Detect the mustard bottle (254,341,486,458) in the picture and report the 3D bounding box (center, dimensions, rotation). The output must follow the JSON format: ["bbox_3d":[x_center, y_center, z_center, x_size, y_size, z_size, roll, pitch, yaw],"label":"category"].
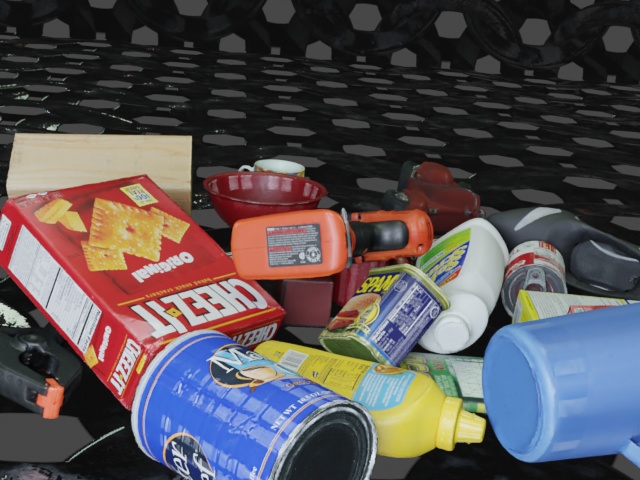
[{"bbox_3d":[0.034,0.129,0.838,0.192,0.058,0.096,10,19,15],"label":"mustard bottle"}]

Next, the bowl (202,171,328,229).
[{"bbox_3d":[-0.073,-0.044,1.379,0.162,0.055,0.162,5,17,-2],"label":"bowl"}]

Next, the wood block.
[{"bbox_3d":[-0.255,-0.064,1.263,0.206,0.091,0.090,1,51,-6],"label":"wood block"}]

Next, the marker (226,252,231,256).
[{"bbox_3d":[-0.110,0.024,1.208,0.120,0.020,0.020,-10,23,-42],"label":"marker"}]

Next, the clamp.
[{"bbox_3d":[-0.256,0.095,0.890,0.120,0.039,0.172,1,17,-22],"label":"clamp"}]

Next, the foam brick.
[{"bbox_3d":[-0.018,0.052,1.088,0.051,0.053,0.078,3,18,-9],"label":"foam brick"}]

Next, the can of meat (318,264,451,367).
[{"bbox_3d":[0.054,0.072,0.942,0.084,0.057,0.102,-49,13,-18],"label":"can of meat"}]

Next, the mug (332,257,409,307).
[{"bbox_3d":[0.058,0.030,1.132,0.093,0.081,0.117,-6,20,-34],"label":"mug"}]

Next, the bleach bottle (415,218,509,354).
[{"bbox_3d":[0.139,0.051,1.055,0.103,0.068,0.250,-33,8,14],"label":"bleach bottle"}]

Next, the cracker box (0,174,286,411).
[{"bbox_3d":[-0.160,0.035,0.943,0.214,0.072,0.163,42,34,26],"label":"cracker box"}]

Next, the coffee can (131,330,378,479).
[{"bbox_3d":[-0.046,0.132,0.729,0.141,0.103,0.102,21,23,40],"label":"coffee can"}]

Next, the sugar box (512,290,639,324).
[{"bbox_3d":[0.288,0.092,1.066,0.176,0.048,0.093,8,19,-2],"label":"sugar box"}]

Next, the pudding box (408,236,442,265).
[{"bbox_3d":[0.154,0.022,1.260,0.113,0.039,0.090,3,17,-9],"label":"pudding box"}]

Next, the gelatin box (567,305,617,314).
[{"bbox_3d":[0.271,0.101,0.981,0.073,0.030,0.089,1,50,-10],"label":"gelatin box"}]

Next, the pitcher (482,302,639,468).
[{"bbox_3d":[0.262,0.118,0.856,0.242,0.145,0.149,-5,7,-19],"label":"pitcher"}]

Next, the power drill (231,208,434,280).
[{"bbox_3d":[-0.006,0.001,0.983,0.185,0.057,0.187,-7,1,24],"label":"power drill"}]

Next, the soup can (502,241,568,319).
[{"bbox_3d":[0.234,0.045,1.161,0.068,0.068,0.102,8,17,9],"label":"soup can"}]
